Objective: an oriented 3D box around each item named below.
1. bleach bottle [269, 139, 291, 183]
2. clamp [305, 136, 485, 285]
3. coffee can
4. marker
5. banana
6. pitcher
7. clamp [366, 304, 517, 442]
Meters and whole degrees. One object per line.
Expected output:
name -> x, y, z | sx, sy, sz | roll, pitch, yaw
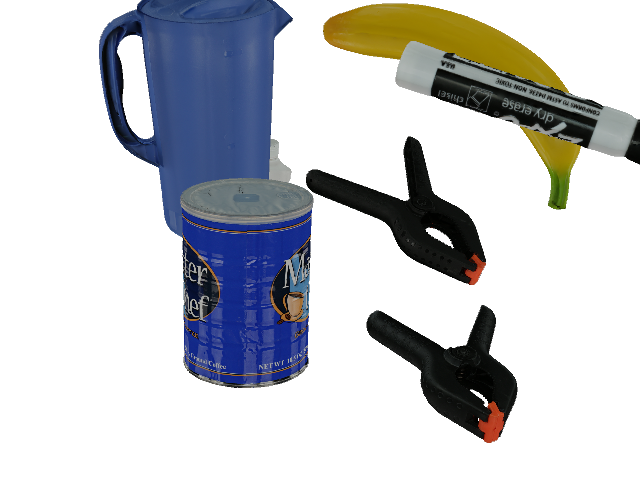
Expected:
bleach bottle -> -0.067, -0.002, 1.311 | 0.102, 0.251, 0.068 | -10, 25, -35
clamp -> 0.093, -0.029, 1.154 | 0.164, 0.036, 0.210 | -16, 52, -30
coffee can -> -0.059, 0.031, 0.845 | 0.103, 0.140, 0.103 | 2, 19, -1
marker -> 0.088, -0.050, 0.410 | 0.121, 0.020, 0.020 | 21, 5, 13
banana -> 0.092, -0.104, 0.668 | 0.198, 0.069, 0.037 | 39, -1, 18
pitcher -> -0.119, -0.123, 1.065 | 0.149, 0.243, 0.144 | 14, 30, 24
clamp -> 0.125, 0.105, 0.908 | 0.120, 0.039, 0.172 | -12, 35, -19
